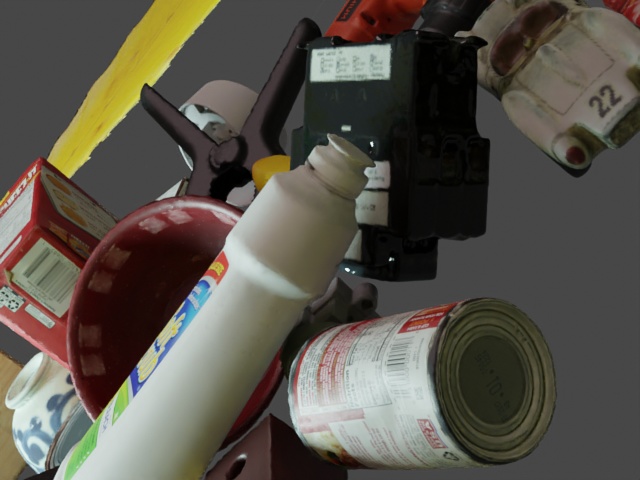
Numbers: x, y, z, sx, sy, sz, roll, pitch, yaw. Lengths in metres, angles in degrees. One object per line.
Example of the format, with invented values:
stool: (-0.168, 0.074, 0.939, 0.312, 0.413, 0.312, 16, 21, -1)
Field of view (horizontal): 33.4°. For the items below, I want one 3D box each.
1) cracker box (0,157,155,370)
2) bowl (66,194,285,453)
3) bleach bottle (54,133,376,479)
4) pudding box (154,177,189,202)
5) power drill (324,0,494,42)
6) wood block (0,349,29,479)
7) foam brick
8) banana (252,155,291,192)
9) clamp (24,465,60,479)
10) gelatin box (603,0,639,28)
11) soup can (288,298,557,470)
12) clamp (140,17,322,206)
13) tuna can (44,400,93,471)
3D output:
cracker box: (-0.169, 0.034, 0.802, 0.072, 0.164, 0.214, -47, 21, 3)
bowl: (-0.077, 0.056, 0.664, 0.162, 0.055, 0.162, -5, 77, 25)
bleach bottle: (-0.052, 0.054, 0.551, 0.251, 0.068, 0.102, -56, 9, 15)
pudding box: (-0.154, 0.006, 0.998, 0.090, 0.039, 0.113, -31, 31, 41)
power drill: (0.076, -0.164, 0.783, 0.184, 0.057, 0.188, -55, 23, -20)
wood block: (-0.325, 0.199, 0.951, 0.206, 0.090, 0.090, -55, 22, -12)
foam brick: (-0.020, 0.132, 0.492, 0.053, 0.051, 0.078, -45, 22, 17)
banana: (0.016, -0.050, 0.694, 0.198, 0.037, 0.069, -20, 36, 44)
clamp: (-0.194, 0.218, 0.683, 0.171, 0.120, 0.039, -46, -18, -35)
gelatin box: (0.193, -0.136, 0.531, 0.089, 0.030, 0.073, -46, 22, 14)
soup can: (0.041, 0.064, 0.457, 0.102, 0.068, 0.068, -18, 38, 54)
clamp: (-0.073, -0.062, 0.823, 0.165, 0.036, 0.210, -12, 64, 25)
tuna can: (-0.164, 0.146, 0.789, 0.086, 0.033, 0.086, -42, 23, 22)
